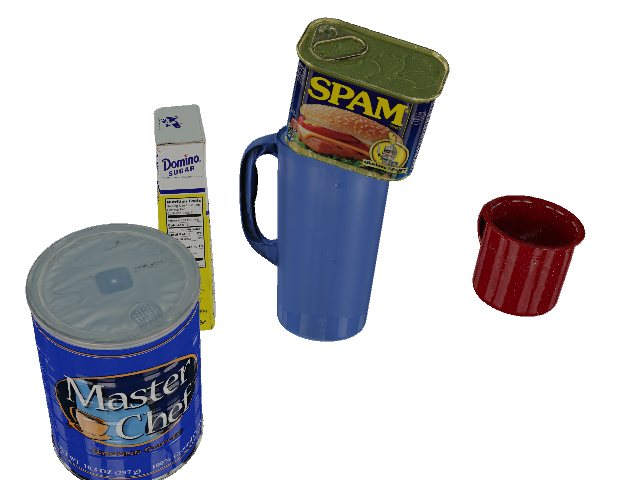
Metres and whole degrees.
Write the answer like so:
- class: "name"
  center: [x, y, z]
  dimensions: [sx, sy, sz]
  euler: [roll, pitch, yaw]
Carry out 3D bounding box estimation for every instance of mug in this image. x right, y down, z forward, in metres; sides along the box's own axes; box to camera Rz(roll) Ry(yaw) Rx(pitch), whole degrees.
- class: "mug"
  center: [0.181, 0.010, 0.990]
  dimensions: [0.093, 0.081, 0.117]
  euler: [-10, 37, -28]

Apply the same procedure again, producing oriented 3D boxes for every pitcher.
- class: "pitcher"
  center: [-0.001, -0.012, 1.228]
  dimensions: [0.144, 0.243, 0.149]
  euler: [-18, 33, -41]

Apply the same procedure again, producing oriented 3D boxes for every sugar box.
- class: "sugar box"
  center: [-0.117, -0.018, 0.914]
  dimensions: [0.048, 0.176, 0.093]
  euler: [-6, 26, -7]

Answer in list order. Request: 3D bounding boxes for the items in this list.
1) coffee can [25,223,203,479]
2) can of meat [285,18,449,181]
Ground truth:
- class: "coffee can"
  center: [-0.126, 0.074, 0.678]
  dimensions: [0.103, 0.140, 0.103]
  euler: [2, 42, -2]
- class: "can of meat"
  center: [0.029, -0.095, 0.744]
  dimensions: [0.102, 0.057, 0.084]
  euler: [19, -43, 5]
